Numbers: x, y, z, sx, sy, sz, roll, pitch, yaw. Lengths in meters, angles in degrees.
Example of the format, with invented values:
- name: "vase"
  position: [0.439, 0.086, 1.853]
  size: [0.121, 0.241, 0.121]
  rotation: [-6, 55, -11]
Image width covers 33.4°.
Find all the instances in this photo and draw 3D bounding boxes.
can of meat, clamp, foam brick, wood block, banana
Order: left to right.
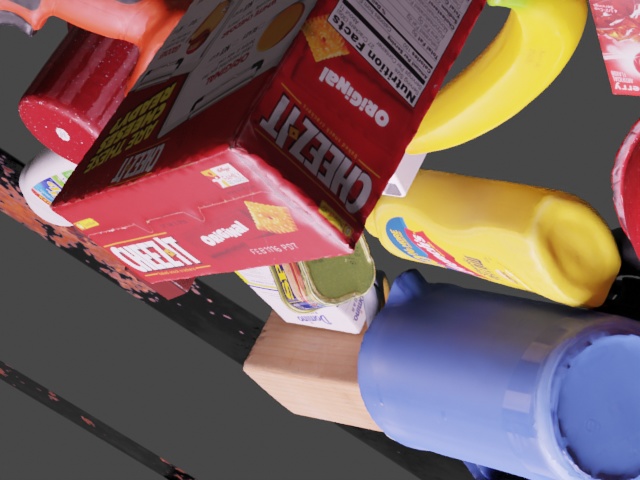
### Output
- name: "foam brick"
  position: [-0.128, 0.005, 0.954]
  size: [0.053, 0.078, 0.051]
  rotation: [36, 157, -16]
- name: "can of meat"
  position: [-0.005, 0.001, 0.776]
  size: [0.102, 0.057, 0.084]
  rotation: [69, 164, 0]
- name: "wood block"
  position: [0.041, 0.113, 0.970]
  size: [0.207, 0.090, 0.090]
  rotation: [2, 145, 46]
- name: "banana"
  position: [0.091, -0.092, 0.551]
  size: [0.069, 0.037, 0.198]
  rotation: [-4, 164, -9]
- name: "clamp"
  position: [0.215, 0.010, 0.645]
  size: [0.120, 0.039, 0.172]
  rotation: [52, 149, -16]

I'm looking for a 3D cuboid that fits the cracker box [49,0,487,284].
- name: "cracker box"
  position: [-0.007, -0.087, 0.469]
  size: [0.072, 0.213, 0.164]
  rotation: [40, 154, -24]

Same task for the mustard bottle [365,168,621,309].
- name: "mustard bottle"
  position: [0.092, -0.009, 0.691]
  size: [0.096, 0.058, 0.192]
  rotation: [34, 168, -39]

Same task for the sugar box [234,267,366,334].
- name: "sugar box"
  position: [-0.035, 0.013, 0.910]
  size: [0.094, 0.048, 0.176]
  rotation: [6, 151, 41]

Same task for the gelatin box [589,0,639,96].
- name: "gelatin box"
  position: [0.173, -0.096, 0.485]
  size: [0.089, 0.030, 0.073]
  rotation: [12, 152, 34]

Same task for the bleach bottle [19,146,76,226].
- name: "bleach bottle"
  position: [-0.205, -0.049, 0.949]
  size: [0.102, 0.068, 0.251]
  rotation: [37, 157, -19]

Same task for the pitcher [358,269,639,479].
- name: "pitcher"
  position: [0.136, 0.108, 0.736]
  size: [0.149, 0.145, 0.243]
  rotation: [23, 172, -19]

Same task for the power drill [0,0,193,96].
- name: "power drill"
  position: [-0.171, -0.129, 0.666]
  size: [0.187, 0.057, 0.185]
  rotation: [27, 121, -10]

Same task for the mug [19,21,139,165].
- name: "mug"
  position: [-0.151, -0.102, 0.759]
  size: [0.117, 0.081, 0.093]
  rotation: [12, 152, 32]

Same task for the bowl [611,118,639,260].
- name: "bowl"
  position: [0.222, -0.003, 0.537]
  size: [0.162, 0.055, 0.162]
  rotation: [18, 138, 17]

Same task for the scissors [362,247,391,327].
- name: "scissors"
  position: [0.037, 0.014, 0.849]
  size: [0.016, 0.096, 0.202]
  rotation: [-10, 113, 10]
